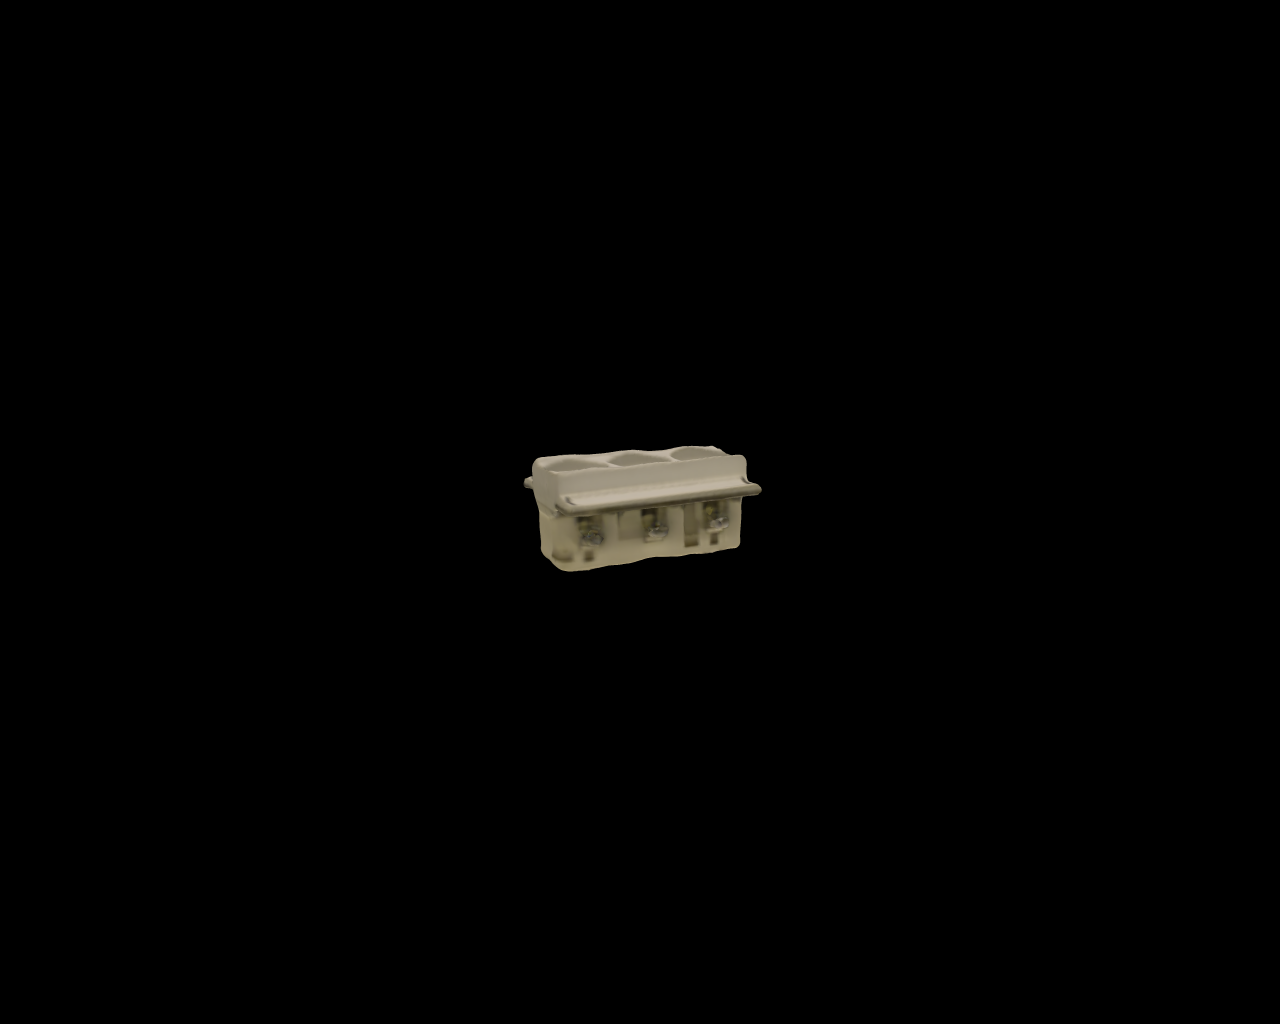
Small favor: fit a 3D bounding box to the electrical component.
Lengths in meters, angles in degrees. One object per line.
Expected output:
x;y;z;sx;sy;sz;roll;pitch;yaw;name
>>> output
0.001;-0.003;0.650;0.121;0.063;0.079;-6;16;-22;electrical component
